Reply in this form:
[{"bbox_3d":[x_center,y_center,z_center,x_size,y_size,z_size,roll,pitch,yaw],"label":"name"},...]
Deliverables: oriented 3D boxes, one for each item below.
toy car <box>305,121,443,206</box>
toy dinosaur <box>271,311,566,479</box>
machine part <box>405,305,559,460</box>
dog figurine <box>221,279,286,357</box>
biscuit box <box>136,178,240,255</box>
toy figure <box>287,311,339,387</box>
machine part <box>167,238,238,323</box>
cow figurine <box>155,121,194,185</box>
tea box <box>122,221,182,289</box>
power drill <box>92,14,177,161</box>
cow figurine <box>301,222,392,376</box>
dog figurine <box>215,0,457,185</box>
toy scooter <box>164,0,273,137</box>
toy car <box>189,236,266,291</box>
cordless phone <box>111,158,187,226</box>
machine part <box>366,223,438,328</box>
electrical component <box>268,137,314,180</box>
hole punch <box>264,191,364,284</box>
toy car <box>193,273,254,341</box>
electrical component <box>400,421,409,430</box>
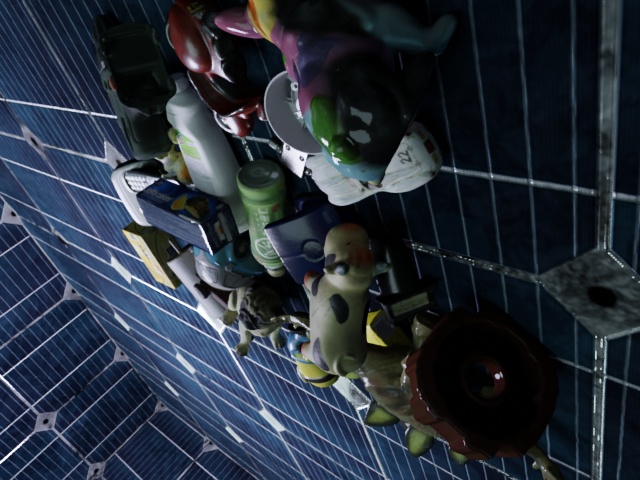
[{"bbox_3d":[0.052,-0.084,0.610,0.202,0.056,0.073,-9,121,55],"label":"toy car"},{"bbox_3d":[0.129,0.208,0.772,0.472,0.105,0.198,35,131,16],"label":"toy dinosaur"},{"bbox_3d":[0.190,0.168,0.639,0.179,0.179,0.056,40,153,9],"label":"machine part"},{"bbox_3d":[-0.118,0.108,1.000,0.172,0.121,0.190,58,155,29],"label":"dog figurine"},{"bbox_3d":[-0.218,-0.043,0.866,0.203,0.059,0.062,21,139,40],"label":"biscuit box"},{"bbox_3d":[-0.013,0.219,1.044,0.089,0.082,0.179,24,141,35],"label":"toy figure"},{"bbox_3d":[-0.260,0.091,1.202,0.243,0.079,0.079,53,150,-16],"label":"machine part"},{"bbox_3d":[-0.269,-0.161,0.911,0.167,0.068,0.098,57,154,-13],"label":"cow figurine"},{"bbox_3d":[-0.387,0.028,1.293,0.098,0.068,0.169,16,140,43],"label":"tea box"},{"bbox_3d":[-0.269,-0.231,0.752,0.207,0.086,0.231,-1,108,62],"label":"power drill"},{"bbox_3d":[0.028,0.074,0.673,0.127,0.085,0.194,-155,68,-68],"label":"cow figurine"},{"bbox_3d":[-0.008,-0.167,0.476,0.219,0.191,0.108,25,154,5],"label":"dog figurine"},{"bbox_3d":[-0.110,-0.199,0.641,0.135,0.075,0.183,32,152,49],"label":"toy scooter"},{"bbox_3d":[-0.166,0.036,0.950,0.109,0.103,0.161,24,173,31],"label":"toy car"},{"bbox_3d":[-0.300,-0.085,1.033,0.184,0.089,0.146,15,138,35],"label":"cordless phone"},{"bbox_3d":[0.102,0.042,0.698,0.039,0.084,0.138,-108,-6,-73],"label":"machine part"},{"bbox_3d":[-0.028,-0.116,0.708,0.094,0.021,0.063,40,149,11],"label":"electrical component"},{"bbox_3d":[-0.002,-0.002,0.752,0.116,0.092,0.142,-4,121,49],"label":"hole punch"},{"bbox_3d":[-0.177,0.127,1.127,0.202,0.089,0.053,37,157,15],"label":"toy car"},{"bbox_3d":[0.155,0.263,0.910,0.134,0.058,0.115,52,148,-10],"label":"electrical component"}]
